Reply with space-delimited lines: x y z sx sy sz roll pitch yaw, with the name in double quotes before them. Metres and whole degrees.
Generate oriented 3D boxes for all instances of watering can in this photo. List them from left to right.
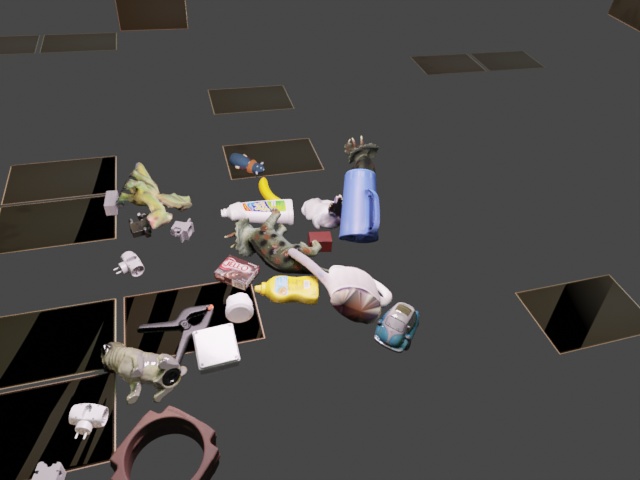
"watering can" 0.062 0.134 1.535 0.347 0.102 0.228 21 21 -9

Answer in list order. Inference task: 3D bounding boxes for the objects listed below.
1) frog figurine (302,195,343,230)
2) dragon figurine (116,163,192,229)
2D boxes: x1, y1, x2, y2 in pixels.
"frog figurine" 0.006 -0.092 1.838 0.158 0.121 0.141 -13 41 35
"dragon figurine" -0.573 -0.162 1.826 0.241 0.120 0.419 24 25 -19
